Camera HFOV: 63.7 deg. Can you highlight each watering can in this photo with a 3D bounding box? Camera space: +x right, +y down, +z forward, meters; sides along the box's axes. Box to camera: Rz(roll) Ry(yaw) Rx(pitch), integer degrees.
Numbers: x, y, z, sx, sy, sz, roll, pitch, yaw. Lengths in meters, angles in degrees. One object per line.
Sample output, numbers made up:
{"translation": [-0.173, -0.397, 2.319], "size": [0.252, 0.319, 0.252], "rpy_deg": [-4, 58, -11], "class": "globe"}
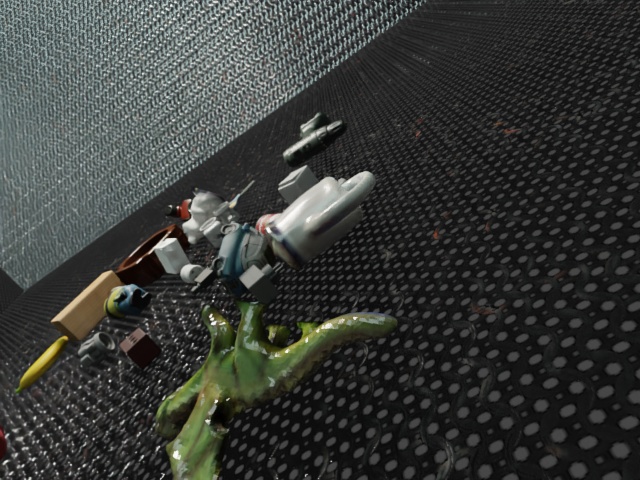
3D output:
{"translation": [0.003, -0.049, 0.964], "size": [0.224, 0.103, 0.349], "rpy_deg": [-39, 7, 0], "class": "watering can"}

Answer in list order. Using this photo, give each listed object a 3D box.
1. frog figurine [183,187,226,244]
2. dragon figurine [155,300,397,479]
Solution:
{"translation": [-0.353, -0.065, 1.569], "size": [0.135, 0.123, 0.162], "rpy_deg": [98, -179, -74], "class": "frog figurine"}
{"translation": [-0.091, 0.197, 0.627], "size": [0.407, 0.121, 0.247], "rpy_deg": [-14, 47, 51], "class": "dragon figurine"}
